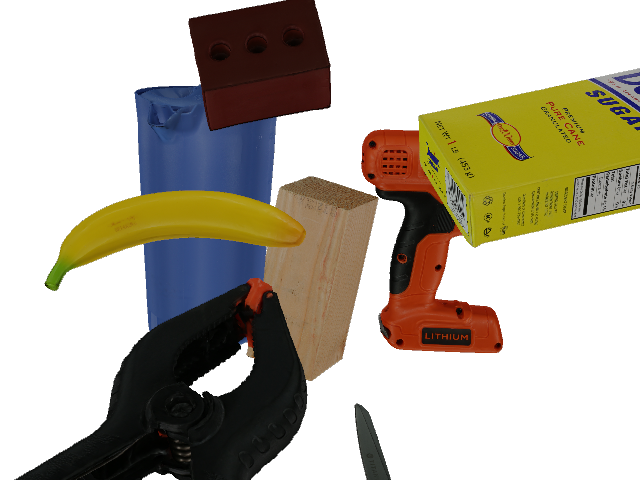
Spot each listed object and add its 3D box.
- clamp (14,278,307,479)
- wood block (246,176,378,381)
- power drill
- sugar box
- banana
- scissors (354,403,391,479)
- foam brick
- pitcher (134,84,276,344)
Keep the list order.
[{"bbox_3d":[-0.046,0.083,0.411,0.120,0.039,0.171,24,49,17],"label":"clamp"},{"bbox_3d":[-0.010,0.041,1.226,0.090,0.206,0.090,19,19,20],"label":"wood block"},{"bbox_3d":[0.122,-0.002,0.892,0.184,0.188,0.057,2,14,-1],"label":"power drill"},{"bbox_3d":[0.157,-0.056,0.644,0.176,0.048,0.093,-15,40,-6],"label":"sugar box"},{"bbox_3d":[-0.113,-0.007,0.818,0.197,0.069,0.037,-12,-24,-3],"label":"banana"},{"bbox_3d":[0.057,0.162,0.598,0.096,0.016,0.201,8,31,4],"label":"scissors"},{"bbox_3d":[-0.036,-0.106,0.644,0.078,0.053,0.051,-12,-20,-2],"label":"foam brick"},{"bbox_3d":[-0.103,-0.027,1.020,0.149,0.243,0.145,-3,16,-20],"label":"pitcher"}]
